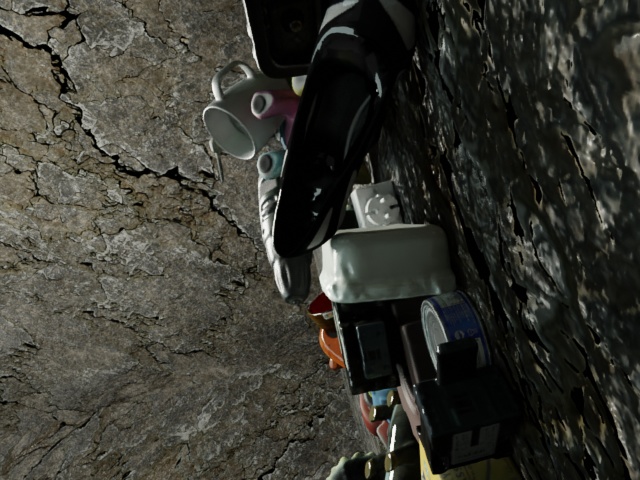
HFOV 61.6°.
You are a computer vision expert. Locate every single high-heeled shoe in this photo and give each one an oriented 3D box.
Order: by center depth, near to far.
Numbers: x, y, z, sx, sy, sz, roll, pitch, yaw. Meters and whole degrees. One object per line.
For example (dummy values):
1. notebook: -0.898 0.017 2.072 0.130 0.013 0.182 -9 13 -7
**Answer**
1. high-heeled shoe: 0.007 -0.103 0.431 0.145 0.086 0.248 -52 -23 -43

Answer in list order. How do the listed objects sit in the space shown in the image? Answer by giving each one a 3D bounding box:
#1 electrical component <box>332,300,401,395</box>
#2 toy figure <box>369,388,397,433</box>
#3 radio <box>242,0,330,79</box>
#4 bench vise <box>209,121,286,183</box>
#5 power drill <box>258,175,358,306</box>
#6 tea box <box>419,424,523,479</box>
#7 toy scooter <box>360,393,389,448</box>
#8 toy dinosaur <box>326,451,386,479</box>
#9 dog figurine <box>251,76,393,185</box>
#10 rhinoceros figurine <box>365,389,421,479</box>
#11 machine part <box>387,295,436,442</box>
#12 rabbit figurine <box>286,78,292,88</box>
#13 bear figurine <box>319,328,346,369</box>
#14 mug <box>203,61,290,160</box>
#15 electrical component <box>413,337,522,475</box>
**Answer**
1. electrical component: 0.049 0.105 0.609 0.134 0.058 0.114 -115 12 -80
2. toy figure: 0.101 0.184 0.764 0.089 0.082 0.180 -130 24 -77
3. radio: -0.011 -0.253 0.440 0.229 0.131 0.073 81 176 -47
4. bench vise: -0.068 -0.186 0.874 0.224 0.241 0.128 45 148 51
5. power drill: -0.002 -0.002 0.760 0.086 0.207 0.232 -38 56 35
6. tea box: 0.140 0.250 0.501 0.098 0.068 0.169 -110 6 -53
7. toy scooter: 0.124 0.313 0.844 0.184 0.075 0.135 52 158 43
8. toy dinosaur: 0.118 0.420 0.777 0.404 0.192 0.131 32 -160 -38
9. dog figurine: 0.026 -0.127 0.655 0.219 0.192 0.108 0 -105 -59
10. rhinoceros figurine: 0.117 0.274 0.653 0.073 0.112 0.190 124 156 -43
11. machine part: 0.114 0.141 0.594 0.179 0.056 0.179 169 88 -87
12. rabbit figurine: -0.026 -0.283 0.708 0.170 0.121 0.159 47 -132 -67
13. bear figurine: 0.085 0.189 0.934 0.132 0.120 0.195 15 162 39
14. mug: -0.090 -0.175 0.678 0.081 0.107 0.109 9 139 40
15. electrical component: 0.115 0.130 0.422 0.048 0.075 0.119 -107 8 -47
